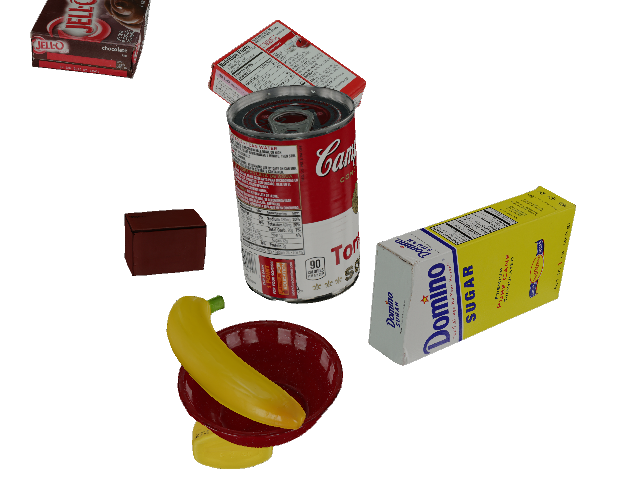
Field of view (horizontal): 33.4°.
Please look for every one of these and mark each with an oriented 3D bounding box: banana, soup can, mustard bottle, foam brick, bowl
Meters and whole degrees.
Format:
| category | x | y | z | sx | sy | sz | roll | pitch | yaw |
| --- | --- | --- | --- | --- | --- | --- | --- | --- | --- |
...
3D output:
| category | x | y | z | sx | sy | sz | roll | pitch | yaw |
| --- | --- | --- | --- | --- | --- | --- | --- | --- | --- |
| banana | -0.078 | 0.089 | 0.843 | 0.069 | 0.037 | 0.198 | -8 | 30 | -22 |
| soup can | -0.013 | -0.025 | 0.582 | 0.068 | 0.102 | 0.068 | -3 | 29 | 1 |
| mustard bottle | -0.111 | 0.209 | 1.346 | 0.096 | 0.058 | 0.191 | -3 | 26 | -3 |
| foam brick | -0.163 | 0.001 | 1.115 | 0.078 | 0.051 | 0.053 | -5 | 23 | -18 |
| bowl | -0.057 | 0.151 | 1.051 | 0.162 | 0.055 | 0.162 | -3 | 37 | 2 |

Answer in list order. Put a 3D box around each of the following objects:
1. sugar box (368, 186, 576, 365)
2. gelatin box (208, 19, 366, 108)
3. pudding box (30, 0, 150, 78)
| category | x | y | z | sx | sy | sz | roll | pitch | yaw |
| --- | --- | --- | --- | --- | --- | --- | --- | --- | --- |
| sugar box | 0.119 | 0.026 | 0.829 | 0.175 | 0.093 | 0.048 | -21 | 37 | -34 |
| gelatin box | -0.024 | -0.111 | 0.769 | 0.089 | 0.030 | 0.073 | 37 | 55 | 15 |
| pudding box | -0.204 | -0.190 | 0.960 | 0.090 | 0.039 | 0.113 | 7 | 33 | -5 |
